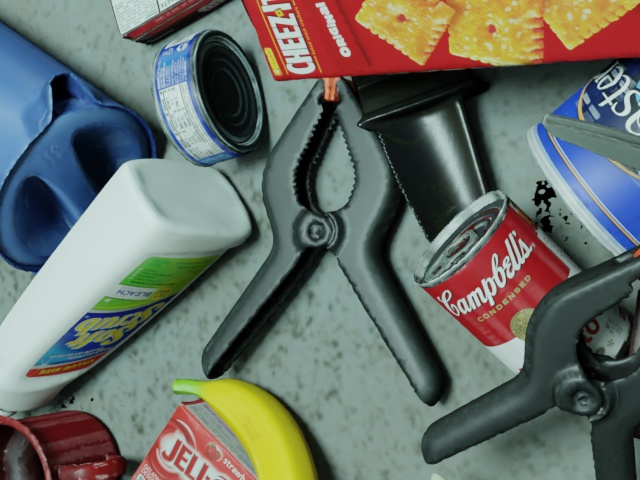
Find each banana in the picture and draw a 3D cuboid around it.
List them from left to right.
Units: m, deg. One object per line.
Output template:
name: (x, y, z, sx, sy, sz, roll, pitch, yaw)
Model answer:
banana: (-0.033, 0.156, 0.670, 0.069, 0.037, 0.198, -27, 50, 0)

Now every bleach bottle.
bleach bottle: (-0.161, 0.048, 0.750, 0.251, 0.102, 0.068, -45, 63, 29)

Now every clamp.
clamp: (-0.004, 0.001, 0.681, 0.165, 0.036, 0.210, -4, 86, 22)
clamp: (0.139, 0.081, 0.532, 0.120, 0.039, 0.172, 31, 120, -1)

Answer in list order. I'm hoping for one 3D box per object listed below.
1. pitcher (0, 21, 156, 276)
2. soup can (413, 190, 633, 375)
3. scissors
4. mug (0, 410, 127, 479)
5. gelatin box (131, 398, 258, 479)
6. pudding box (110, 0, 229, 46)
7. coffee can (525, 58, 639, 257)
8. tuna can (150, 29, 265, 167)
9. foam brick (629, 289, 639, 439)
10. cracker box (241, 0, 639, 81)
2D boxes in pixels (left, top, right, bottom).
pitcher: (-0.244, -0.086, 0.780, 0.243, 0.144, 0.149, 38, 94, 28)
soup can: (0.110, 0.032, 0.577, 0.102, 0.068, 0.069, 43, 113, -11)
scissors: (0.188, -0.010, 0.497, 0.201, 0.016, 0.096, 4, 130, -7)
mug: (-0.189, 0.165, 0.763, 0.117, 0.081, 0.093, -13, 83, 29)
gelatin box: (-0.078, 0.164, 0.728, 0.089, 0.030, 0.073, 41, 108, 23)
pudding box: (-0.110, -0.206, 0.747, 0.090, 0.039, 0.113, -22, 81, 28)
coffee can: (0.190, -0.061, 0.535, 0.140, 0.102, 0.103, -42, 70, 23)
tuna can: (-0.071, -0.093, 0.695, 0.034, 0.086, 0.086, -14, 83, 27)
foam brick: (0.193, 0.067, 0.561, 0.051, 0.052, 0.078, 9, 95, 30)
cracker box: (0.086, -0.162, 0.562, 0.214, 0.164, 0.072, 2, 134, 30)
